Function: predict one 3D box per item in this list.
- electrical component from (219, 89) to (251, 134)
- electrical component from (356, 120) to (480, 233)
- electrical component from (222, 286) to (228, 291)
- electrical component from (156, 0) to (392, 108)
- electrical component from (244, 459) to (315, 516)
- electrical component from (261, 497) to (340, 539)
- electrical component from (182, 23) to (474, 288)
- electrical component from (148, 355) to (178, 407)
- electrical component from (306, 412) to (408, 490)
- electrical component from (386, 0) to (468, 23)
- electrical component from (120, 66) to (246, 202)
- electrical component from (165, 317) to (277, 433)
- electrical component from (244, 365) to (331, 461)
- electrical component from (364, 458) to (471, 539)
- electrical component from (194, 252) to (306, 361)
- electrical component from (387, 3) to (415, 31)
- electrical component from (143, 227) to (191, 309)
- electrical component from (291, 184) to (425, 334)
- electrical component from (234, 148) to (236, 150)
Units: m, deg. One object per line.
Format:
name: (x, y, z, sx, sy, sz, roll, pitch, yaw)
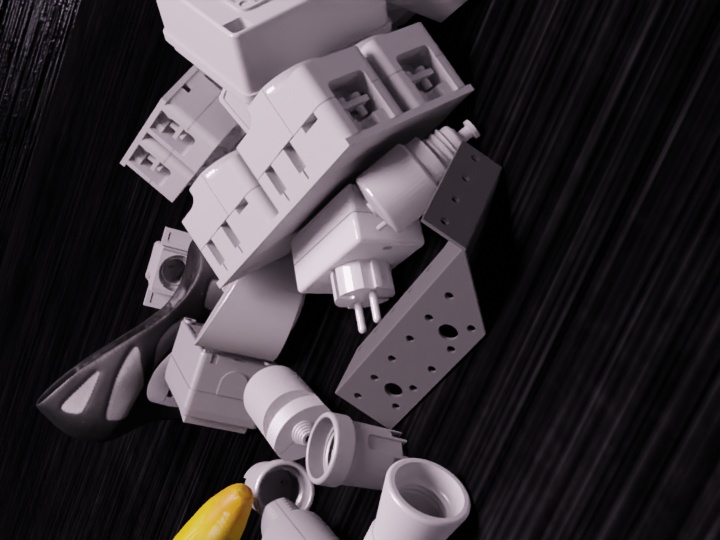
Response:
electrical component: (-0.056, -0.123, 0.745, 0.061, 0.061, 0.096, -37, -6, -32)
electrical component: (0.034, -0.056, 0.608, 0.078, 0.040, 0.040, -39, 29, 1)
electrical component: (-0.097, -0.010, 0.884, 0.040, 0.040, 0.078, -60, 27, 31)
electrical component: (-0.055, -0.163, 0.663, 0.109, 0.109, 0.056, 41, 154, 39)
electrical component: (-0.055, 0.144, 0.704, 0.046, 0.040, 0.040, 162, 120, -68)
electrical component: (-0.036, 0.166, 0.641, 0.081, 0.043, 0.043, 25, 99, 66)
electrical component: (-0.029, -0.071, 0.671, 0.060, 0.105, 0.186, 56, 142, 6)
electrical component: (-0.186, 0.098, 1.008, 0.055, 0.047, 0.055, -44, 38, 50)
electrical component: (-0.001, 0.103, 0.599, 0.040, 0.046, 0.040, -44, 38, 50)
electrical component: (0.054, -0.211, 0.658, 0.100, 0.048, 0.099, -29, 51, 59)
electrical component: (-0.099, -0.146, 0.860, 0.186, 0.060, 0.105, -55, 10, -34)
electrical component: (-0.112, 0.081, 0.837, 0.096, 0.062, 0.061, 38, 111, 65)
electrical component: (-0.045, 0.096, 0.703, 0.081, 0.043, 0.043, 34, 107, 65)
electrical component: (0.023, 0.132, 0.537, 0.044, 0.044, 0.065, -109, 36, -52)
electrical component: (-0.075, 0.017, 0.779, 0.099, 0.064, 0.099, -161, 90, -79)
electrical component: (-0.019, -0.195, 0.763, 0.150, 0.062, 0.089, -31, 83, 58)
electrical component: (-0.188, -0.001, 1.079, 0.064, 0.042, 0.081, 28, 101, 67)
electrical component: (0.000, 0.000, 0.658, 0.083, 0.047, 0.075, -39, 55, 53)
electrical component: (-0.095, -0.080, 0.917, 0.048, 0.048, 0.062, -54, 37, 39)
